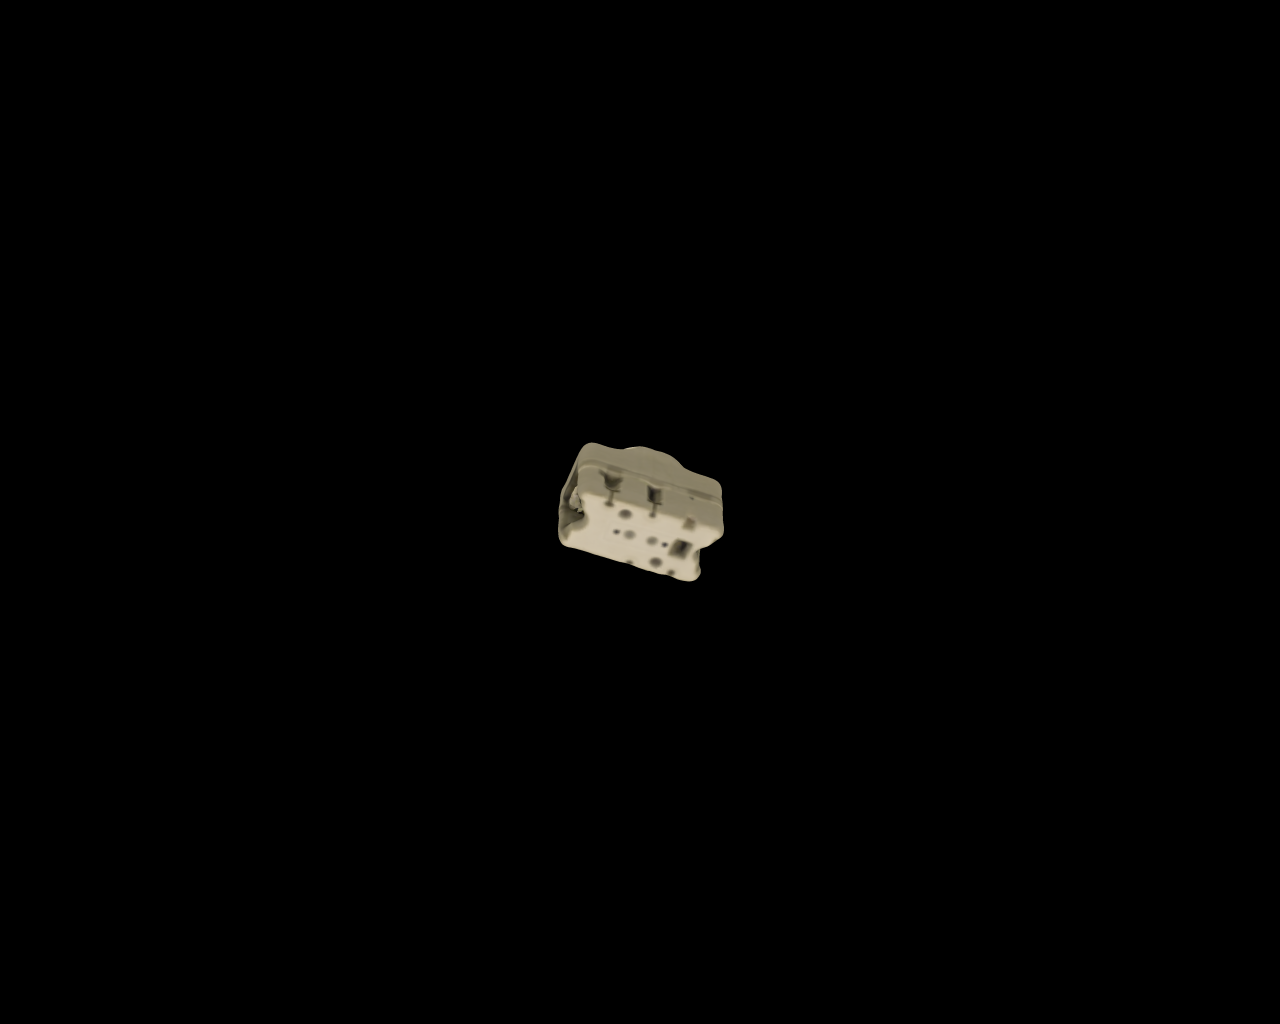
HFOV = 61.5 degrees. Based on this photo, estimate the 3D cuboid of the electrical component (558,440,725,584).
[{"bbox_3d":[0.001,-0.003,0.650,0.089,0.050,0.056,17,39,-14],"label":"electrical component"}]
